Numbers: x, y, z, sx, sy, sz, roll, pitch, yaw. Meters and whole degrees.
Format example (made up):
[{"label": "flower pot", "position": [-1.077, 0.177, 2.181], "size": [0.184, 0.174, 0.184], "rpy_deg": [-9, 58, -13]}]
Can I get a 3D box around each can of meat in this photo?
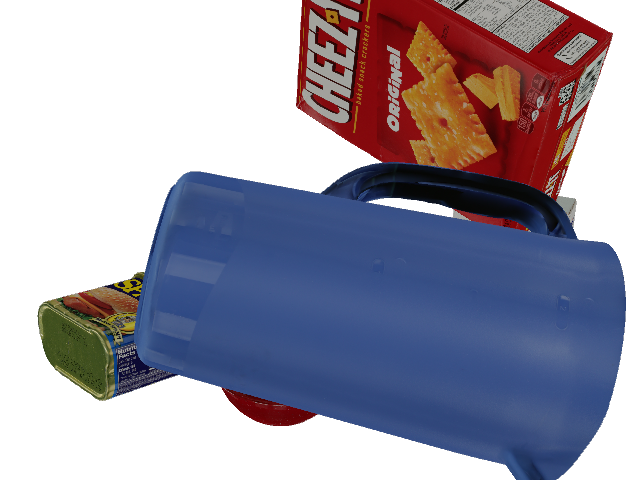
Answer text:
[{"label": "can of meat", "position": [-0.140, 0.067, 0.758], "size": [0.083, 0.057, 0.102], "rpy_deg": [-16, 24, -39]}]

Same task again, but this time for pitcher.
[{"label": "pitcher", "position": [0.031, 0.031, 0.583], "size": [0.242, 0.145, 0.149], "rpy_deg": [13, 13, -3]}]

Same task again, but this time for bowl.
[{"label": "bowl", "position": [-0.047, 0.165, 1.231], "size": [0.162, 0.055, 0.162], "rpy_deg": [2, 26, -1]}]

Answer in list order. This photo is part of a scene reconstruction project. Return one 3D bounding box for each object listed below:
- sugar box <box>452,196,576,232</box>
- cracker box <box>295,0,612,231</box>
[{"label": "sugar box", "position": [0.148, 0.047, 0.868], "size": [0.093, 0.176, 0.048], "rpy_deg": [10, 24, 19]}, {"label": "cracker box", "position": [0.082, -0.117, 0.766], "size": [0.214, 0.164, 0.072], "rpy_deg": [35, 56, 22]}]
